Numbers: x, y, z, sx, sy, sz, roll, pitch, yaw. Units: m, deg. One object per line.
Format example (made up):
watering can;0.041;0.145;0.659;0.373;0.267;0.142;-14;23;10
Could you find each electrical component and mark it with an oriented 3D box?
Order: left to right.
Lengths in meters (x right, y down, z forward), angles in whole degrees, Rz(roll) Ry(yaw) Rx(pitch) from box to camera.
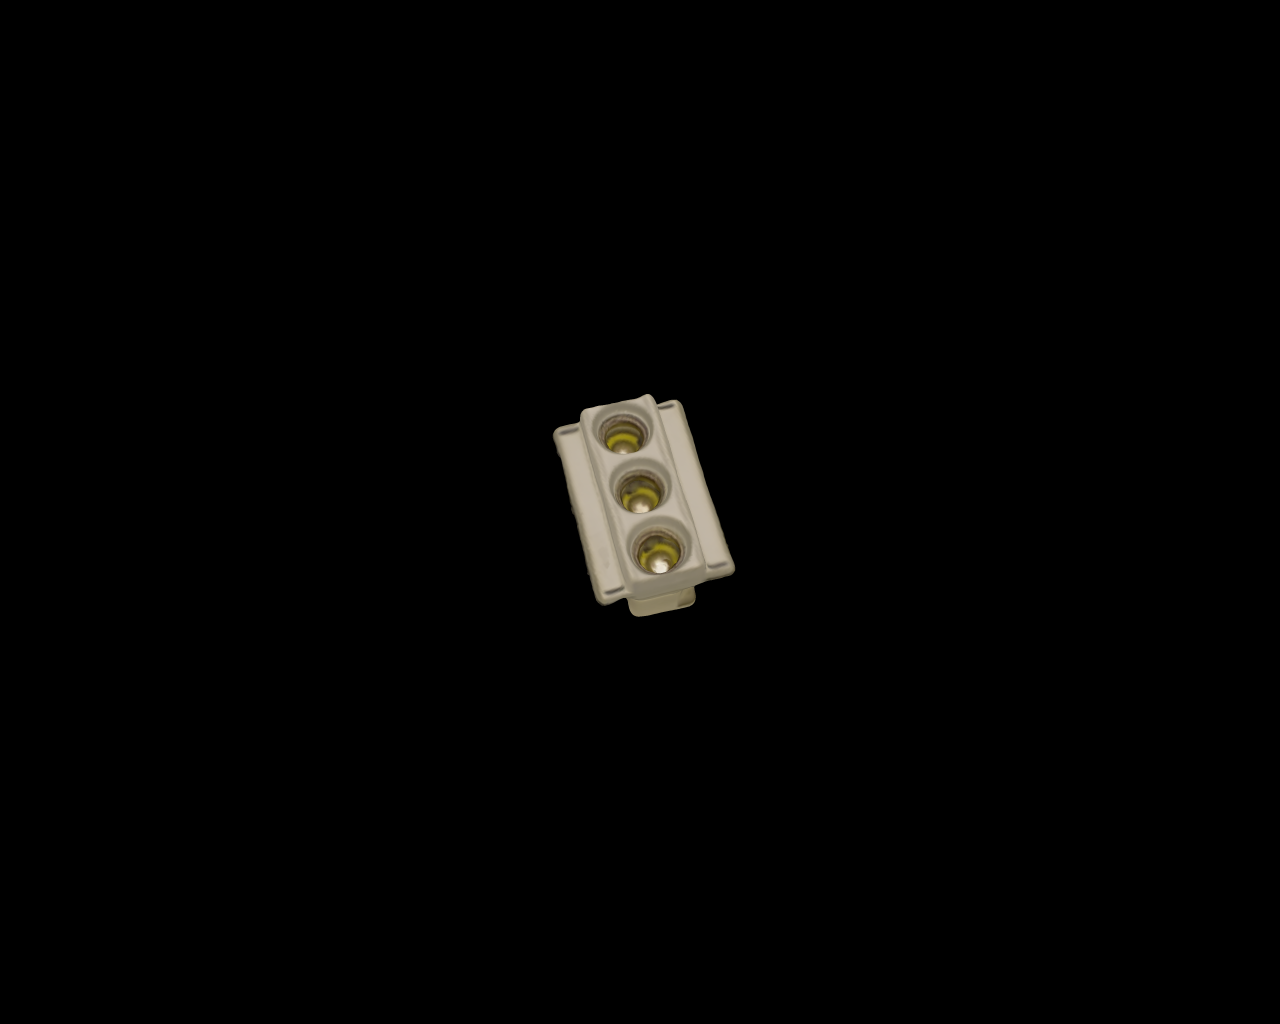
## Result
electrical component;0.001;-0.003;0.650;0.079;0.121;0.063;-13;-28;-7
